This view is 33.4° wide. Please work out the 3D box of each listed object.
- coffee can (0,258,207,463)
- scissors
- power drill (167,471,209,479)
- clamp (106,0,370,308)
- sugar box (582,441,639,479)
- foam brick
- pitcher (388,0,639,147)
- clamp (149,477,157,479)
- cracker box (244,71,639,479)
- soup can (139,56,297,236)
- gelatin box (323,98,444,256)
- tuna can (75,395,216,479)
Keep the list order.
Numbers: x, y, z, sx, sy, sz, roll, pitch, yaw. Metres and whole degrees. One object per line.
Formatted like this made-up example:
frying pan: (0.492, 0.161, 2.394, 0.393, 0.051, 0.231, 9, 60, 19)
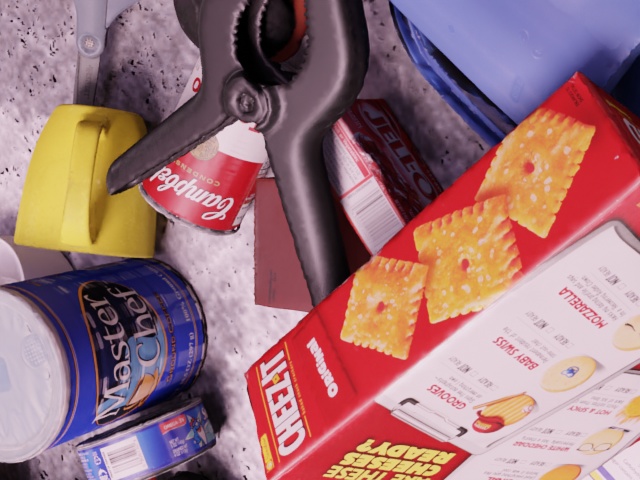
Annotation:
coffee can: (-0.152, 0.070, 0.668, 0.103, 0.140, 0.103, 4, 98, 28)
scissors: (-0.127, -0.134, 0.678, 0.096, 0.016, 0.202, 1, 126, 5)
power drill: (-0.005, 0.170, 0.637, 0.184, 0.057, 0.188, 43, 125, 16)
clamp: (-0.037, -0.073, 0.550, 0.165, 0.036, 0.210, 23, 120, 21)
sugar box: (0.160, 0.156, 0.561, 0.093, 0.048, 0.176, 48, 112, 15)
foam brick: (-0.004, 0.001, 0.628, 0.053, 0.051, 0.078, 6, 99, 30)
pitcher: (0.079, -0.149, 0.528, 0.243, 0.144, 0.149, 46, 103, 20)
clamp: (-0.183, 0.211, 0.725, 0.172, 0.120, 0.039, -43, 54, 22)
cracker box: (0.095, 0.045, 0.489, 0.214, 0.164, 0.072, -43, 43, 27)
soup can: (-0.058, -0.063, 0.640, 0.068, 0.068, 0.102, 37, 112, 20)
gelatin box: (0.033, -0.037, 0.590, 0.030, 0.073, 0.089, -37, 78, 28)
tuna can: (-0.110, 0.131, 0.684, 0.086, 0.086, 0.034, -23, 87, 29)
